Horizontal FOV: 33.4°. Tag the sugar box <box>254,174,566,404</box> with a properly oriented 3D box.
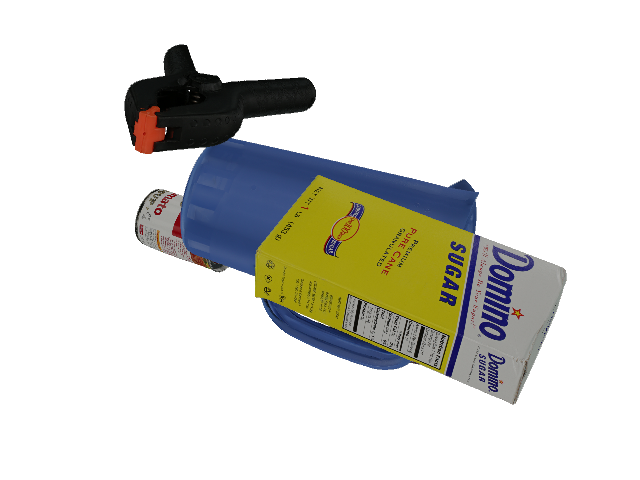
[{"bbox_3d":[0.056,0.026,0.665,0.176,0.048,0.093,19,43,16],"label":"sugar box"}]

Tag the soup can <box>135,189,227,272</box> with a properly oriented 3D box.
[{"bbox_3d":[-0.146,-0.012,1.187,0.102,0.068,0.068,19,8,23],"label":"soup can"}]

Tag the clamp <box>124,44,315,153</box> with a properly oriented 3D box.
[{"bbox_3d":[-0.091,-0.101,0.744,0.120,0.039,0.171,16,23,24],"label":"clamp"}]

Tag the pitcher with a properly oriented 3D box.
[{"bbox_3d":[0.004,0.001,0.912,0.243,0.145,0.149,16,19,12],"label":"pitcher"}]
